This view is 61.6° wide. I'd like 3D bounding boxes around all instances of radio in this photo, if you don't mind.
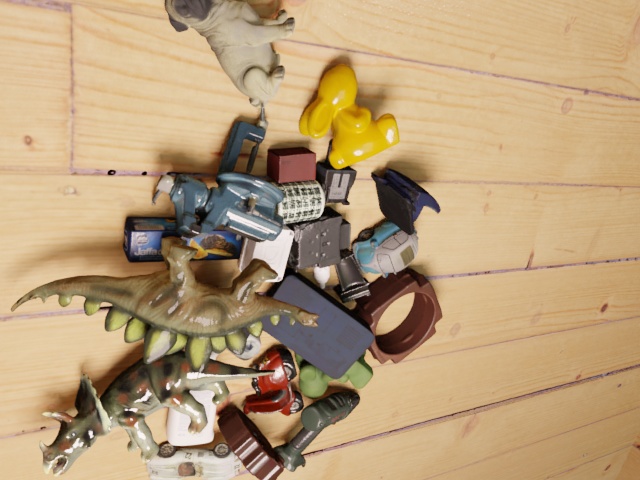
[{"bbox_3d":[-0.013,0.175,1.113,0.229,0.073,0.131,37,94,-10],"label":"radio"}]

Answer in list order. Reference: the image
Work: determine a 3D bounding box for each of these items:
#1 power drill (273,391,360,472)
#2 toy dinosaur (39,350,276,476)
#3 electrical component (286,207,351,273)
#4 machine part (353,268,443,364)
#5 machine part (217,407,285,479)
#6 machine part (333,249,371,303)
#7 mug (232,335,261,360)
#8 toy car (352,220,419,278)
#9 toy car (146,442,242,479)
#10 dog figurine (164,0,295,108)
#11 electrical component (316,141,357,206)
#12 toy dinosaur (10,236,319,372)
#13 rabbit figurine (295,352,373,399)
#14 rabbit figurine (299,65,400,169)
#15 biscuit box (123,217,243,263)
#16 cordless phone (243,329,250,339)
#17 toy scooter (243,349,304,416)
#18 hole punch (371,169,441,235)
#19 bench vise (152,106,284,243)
[{"bbox_3d":[-0.004,0.454,1.296,0.207,0.086,0.232,-45,156,10],"label":"power drill"},{"bbox_3d":[-0.301,0.275,0.986,0.405,0.131,0.192,-31,107,-11],"label":"toy dinosaur"},{"bbox_3d":[-0.002,-0.003,1.094,0.134,0.058,0.114,-14,123,-24],"label":"electrical component"},{"bbox_3d":[0.181,0.179,1.281,0.201,0.087,0.201,-35,129,-10],"label":"machine part"},{"bbox_3d":[-0.149,0.445,1.170,0.056,0.180,0.179,-41,128,-11],"label":"machine part"},{"bbox_3d":[0.062,0.079,1.177,0.084,0.039,0.138,-14,123,6],"label":"machine part"},{"bbox_3d":[-0.157,0.197,1.073,0.081,0.107,0.109,-37,126,-8],"label":"mug"},{"bbox_3d":[0.160,0.021,1.176,0.162,0.103,0.109,-31,127,-11],"label":"toy car"},{"bbox_3d":[-0.268,0.478,1.150,0.202,0.056,0.073,2,122,-3],"label":"toy car"},{"bbox_3d":[-0.152,-0.303,0.837,0.190,0.121,0.172,6,108,-18],"label":"dog figurine"},{"bbox_3d":[0.031,-0.129,1.056,0.075,0.048,0.119,2,115,-33],"label":"electrical component"},{"bbox_3d":[-0.232,0.099,0.863,0.471,0.105,0.198,14,92,-9],"label":"toy dinosaur"},{"bbox_3d":[0.013,0.301,1.229,0.170,0.121,0.159,-44,126,15],"label":"rabbit figurine"},{"bbox_3d":[0.041,-0.228,0.988,0.162,0.122,0.173,-22,110,-9],"label":"rabbit figurine"},{"bbox_3d":[-0.240,-0.001,0.950,0.202,0.059,0.062,-1,115,-30],"label":"biscuit box"},{"bbox_3d":[-0.227,0.135,0.963,0.184,0.147,0.088,8,91,-48],"label":"cordless phone"},{"bbox_3d":[-0.113,0.327,1.190,0.135,0.075,0.183,-14,119,-10],"label":"toy scooter"},{"bbox_3d":[0.183,-0.091,1.118,0.092,0.142,0.115,-34,140,-10],"label":"hole punch"},{"bbox_3d":[-0.151,-0.106,0.909,0.224,0.129,0.240,19,74,-12],"label":"bench vise"}]
